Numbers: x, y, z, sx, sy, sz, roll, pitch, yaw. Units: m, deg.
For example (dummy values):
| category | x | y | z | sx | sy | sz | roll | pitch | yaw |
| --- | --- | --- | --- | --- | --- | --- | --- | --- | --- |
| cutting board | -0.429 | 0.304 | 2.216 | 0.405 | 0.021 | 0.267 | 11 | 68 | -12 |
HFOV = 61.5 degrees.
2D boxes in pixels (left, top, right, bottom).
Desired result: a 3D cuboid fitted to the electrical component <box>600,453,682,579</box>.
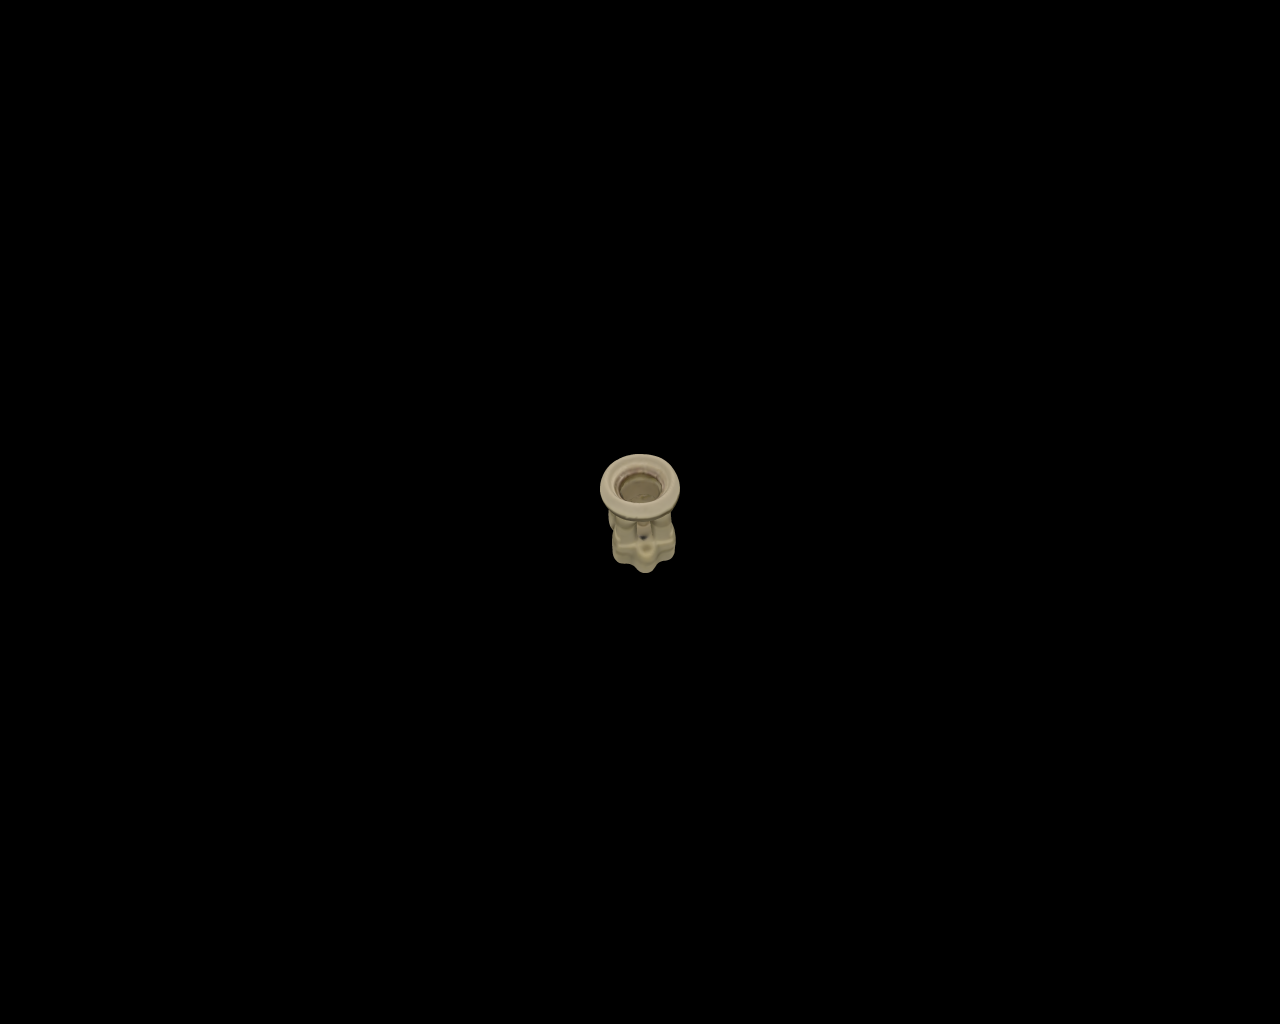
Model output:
| category | x | y | z | sx | sy | sz | roll | pitch | yaw |
| --- | --- | --- | --- | --- | --- | --- | --- | --- | --- |
| electrical component | 0.001 | -0.003 | 0.650 | 0.048 | 0.066 | 0.055 | -5 | -39 | -4 |
